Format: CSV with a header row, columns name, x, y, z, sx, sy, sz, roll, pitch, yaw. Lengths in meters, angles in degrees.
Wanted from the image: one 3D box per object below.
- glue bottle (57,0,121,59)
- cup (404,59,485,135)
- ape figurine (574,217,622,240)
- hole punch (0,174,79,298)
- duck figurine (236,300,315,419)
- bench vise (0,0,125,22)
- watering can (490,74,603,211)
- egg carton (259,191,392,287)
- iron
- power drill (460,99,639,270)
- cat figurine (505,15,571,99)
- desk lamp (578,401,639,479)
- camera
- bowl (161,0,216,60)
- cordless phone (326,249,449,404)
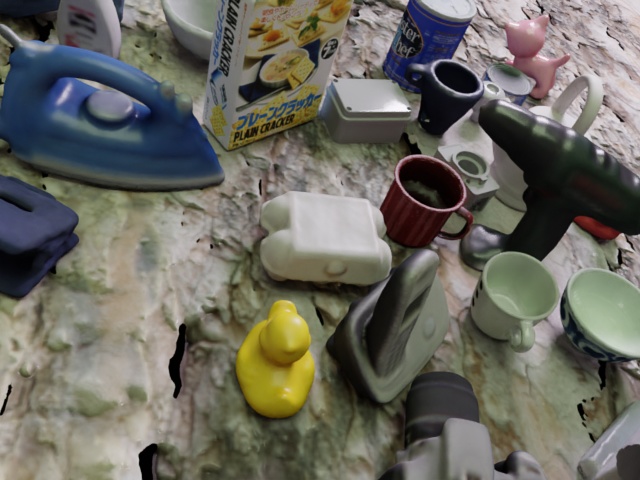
name,x,y,z,sx,sy,sz,roll,pitch,yaw
glue bottle,-0.290,-0.303,0.715,0.078,0.173,0.037,15,49,-7
cup,0.171,-0.209,0.852,0.118,0.095,0.091,16,49,-6
ape figurine,0.415,-0.046,0.808,0.076,0.092,0.077,6,51,-14
hole punch,-0.297,-0.019,0.541,0.108,0.091,0.101,26,49,3
duck figurine,-0.036,0.106,0.535,0.078,0.086,0.104,6,51,-14
bench vise,-0.338,-0.395,0.741,0.208,0.219,0.121,-24,63,-32
watering can,0.307,-0.137,0.776,0.173,0.194,0.101,1,53,-18
egg carton,0.006,0.002,0.643,0.150,0.069,0.107,4,52,-16
iron,-0.224,-0.144,0.633,0.258,0.141,0.118,12,50,-9
power drill,0.252,-0.043,0.672,0.229,0.208,0.075,21,49,-2
cat figurine,0.374,-0.331,1.004,0.127,0.117,0.067,34,50,9
desk lamp,0.332,0.193,0.509,0.204,0.213,0.117,-28,66,-34
camera,0.130,0.192,0.515,0.143,0.101,0.137,15,50,-7
bowl,-0.148,-0.311,0.836,0.168,0.074,0.167,10,50,-12
cordless phone,0.090,0.061,0.549,0.094,0.185,0.148,39,51,14
